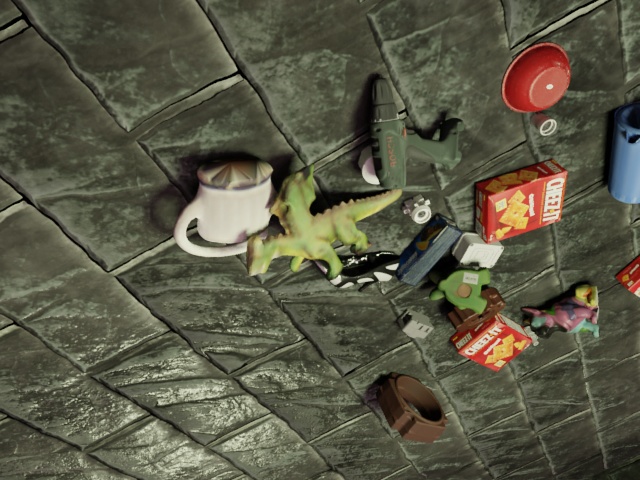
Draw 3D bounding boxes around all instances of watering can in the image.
[{"bbox_3d":[-0.142,-0.073,1.104,0.349,0.219,0.106,-12,38,-28],"label":"watering can"}]

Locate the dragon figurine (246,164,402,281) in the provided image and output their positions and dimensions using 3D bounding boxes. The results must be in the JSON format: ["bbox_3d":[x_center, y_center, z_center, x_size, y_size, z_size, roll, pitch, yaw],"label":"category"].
[{"bbox_3d":[0.003,-0.056,1.113,0.123,0.414,0.238,29,-23,45],"label":"dragon figurine"}]
